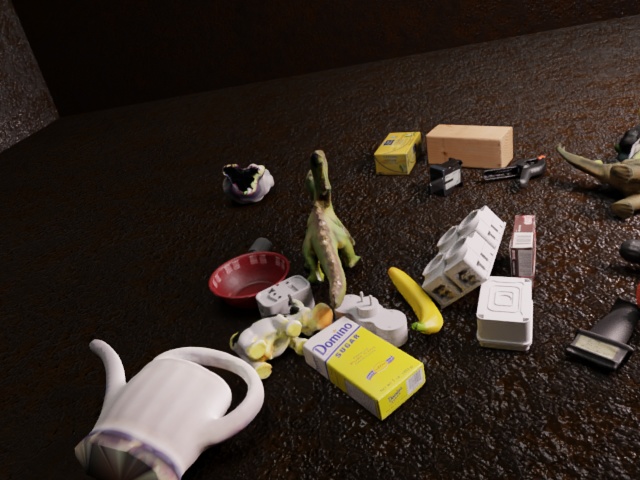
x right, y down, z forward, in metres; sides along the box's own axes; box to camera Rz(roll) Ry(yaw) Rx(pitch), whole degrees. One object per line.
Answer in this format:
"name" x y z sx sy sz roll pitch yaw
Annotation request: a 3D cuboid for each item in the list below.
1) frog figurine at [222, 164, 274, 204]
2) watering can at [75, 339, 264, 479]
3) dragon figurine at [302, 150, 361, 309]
"frog figurine" -0.198 -0.156 1.459 0.137 0.123 0.158 -20 -8 2
"watering can" -0.251 0.235 0.731 0.347 0.102 0.229 2 32 23
"dragon figurine" 0.003 -0.050 0.992 0.122 0.240 0.415 -12 15 -1
